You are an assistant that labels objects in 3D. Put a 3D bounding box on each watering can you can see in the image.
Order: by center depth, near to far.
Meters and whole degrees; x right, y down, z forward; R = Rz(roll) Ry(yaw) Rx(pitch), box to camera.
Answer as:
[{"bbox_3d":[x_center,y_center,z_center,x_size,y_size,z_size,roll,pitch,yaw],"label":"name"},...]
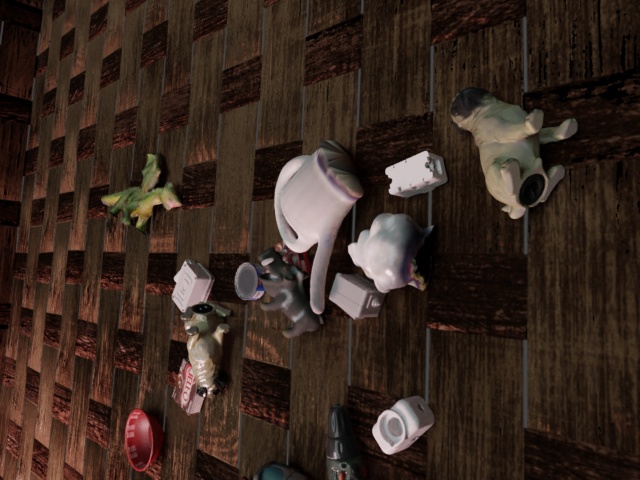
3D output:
[{"bbox_3d":[0.003,-0.051,1.005,0.221,0.103,0.355,-46,47,29],"label":"watering can"}]

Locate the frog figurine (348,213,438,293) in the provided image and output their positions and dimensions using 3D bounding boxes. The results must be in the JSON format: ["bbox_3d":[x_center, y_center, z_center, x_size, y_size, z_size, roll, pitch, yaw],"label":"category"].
[{"bbox_3d":[0.109,0.019,0.895,0.160,0.124,0.135,9,111,33],"label":"frog figurine"}]

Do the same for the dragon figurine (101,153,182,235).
[{"bbox_3d":[-0.554,-0.160,1.601,0.415,0.120,0.243,29,87,41],"label":"dragon figurine"}]
